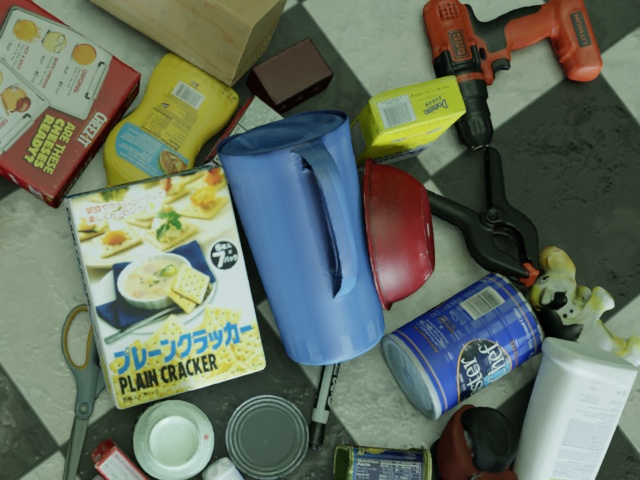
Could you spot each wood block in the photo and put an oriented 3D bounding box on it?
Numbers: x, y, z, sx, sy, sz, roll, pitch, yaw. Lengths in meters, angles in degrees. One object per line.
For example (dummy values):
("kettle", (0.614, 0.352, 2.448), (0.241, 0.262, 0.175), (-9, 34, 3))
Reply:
("wood block", (-0.149, -0.265, 1.127), (0.206, 0.090, 0.090), (32, 45, 4))

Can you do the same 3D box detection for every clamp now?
("clamp", (0.175, -0.019, 1.172), (0.120, 0.039, 0.171), (-21, 62, -6))

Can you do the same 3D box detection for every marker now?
("marker", (0.006, 0.163, 1.139), (0.020, 0.020, 0.121), (15, 78, -7))

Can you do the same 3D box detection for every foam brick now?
("foam brick", (-0.034, -0.178, 1.176), (0.078, 0.053, 0.051), (-31, 86, -13))

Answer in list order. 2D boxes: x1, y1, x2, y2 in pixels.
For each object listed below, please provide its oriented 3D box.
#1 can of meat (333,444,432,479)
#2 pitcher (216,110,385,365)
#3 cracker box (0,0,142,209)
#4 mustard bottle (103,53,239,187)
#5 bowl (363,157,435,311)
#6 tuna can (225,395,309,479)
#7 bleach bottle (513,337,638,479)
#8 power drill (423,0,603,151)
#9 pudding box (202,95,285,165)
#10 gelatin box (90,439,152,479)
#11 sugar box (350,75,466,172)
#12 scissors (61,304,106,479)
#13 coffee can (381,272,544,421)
("can of meat", (0.061, 0.239, 1.093), (0.084, 0.102, 0.057), (6, 80, -7))
("pitcher", (-0.007, 0.001, 1.065), (0.145, 0.149, 0.243), (-6, 111, 24))
("cracker box", (-0.320, -0.159, 1.115), (0.213, 0.072, 0.164), (33, 77, -3))
("mustard bottle", (-0.174, -0.099, 1.135), (0.096, 0.058, 0.191), (33, 76, -3))
("bowl", (0.086, -0.009, 1.106), (0.055, 0.162, 0.162), (-6, 80, 11))
("tuna can", (-0.054, 0.204, 1.107), (0.086, 0.034, 0.086), (0, 79, 1))
("bleach bottle", (0.243, 0.233, 1.115), (0.102, 0.068, 0.251), (14, 99, -26))
("power drill", (0.223, -0.204, 1.221), (0.187, 0.057, 0.184), (-12, 81, -12))
("pudding box", (-0.056, -0.087, 1.153), (0.113, 0.039, 0.090), (36, 77, -14))
("gelatin box", (-0.187, 0.240, 1.058), (0.030, 0.073, 0.089), (-45, 99, -13))
("sugar box", (0.081, -0.117, 1.121), (0.093, 0.176, 0.048), (-15, 81, -12))
("scissors", (-0.224, 0.165, 1.101), (0.096, 0.016, 0.202), (-4, 81, -10))
("coffee can", (0.150, 0.112, 1.130), (0.140, 0.103, 0.103), (-29, 86, -14))
